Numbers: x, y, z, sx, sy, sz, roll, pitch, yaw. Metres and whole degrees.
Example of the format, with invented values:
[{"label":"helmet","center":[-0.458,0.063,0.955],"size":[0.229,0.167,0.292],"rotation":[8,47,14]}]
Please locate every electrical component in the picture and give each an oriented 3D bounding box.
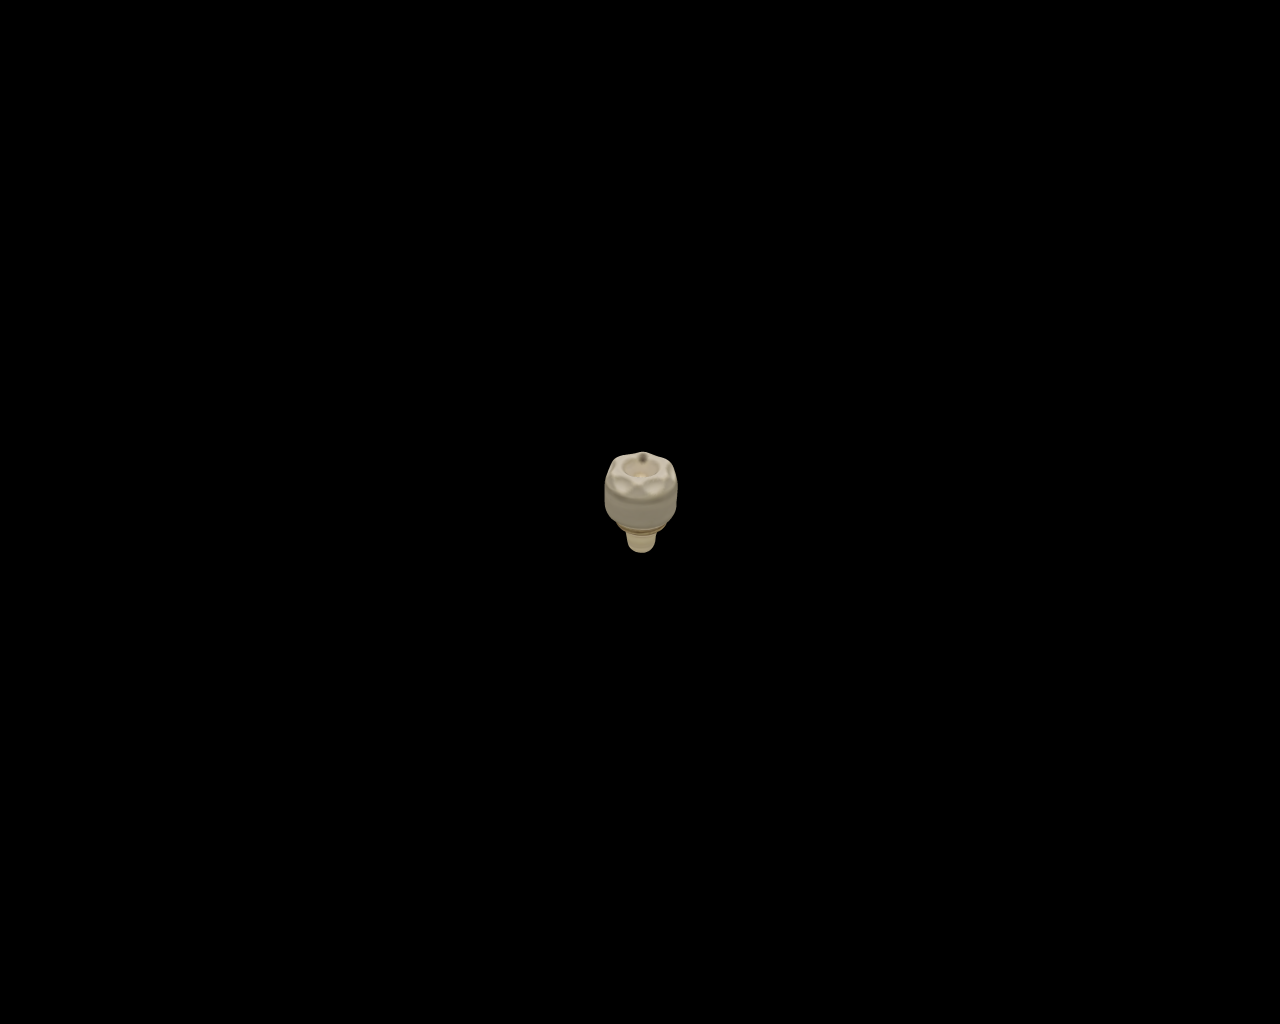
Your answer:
[{"label":"electrical component","center":[0.001,-0.003,0.650],"size":[0.043,0.062,0.043],"rotation":[0,34,0]}]
